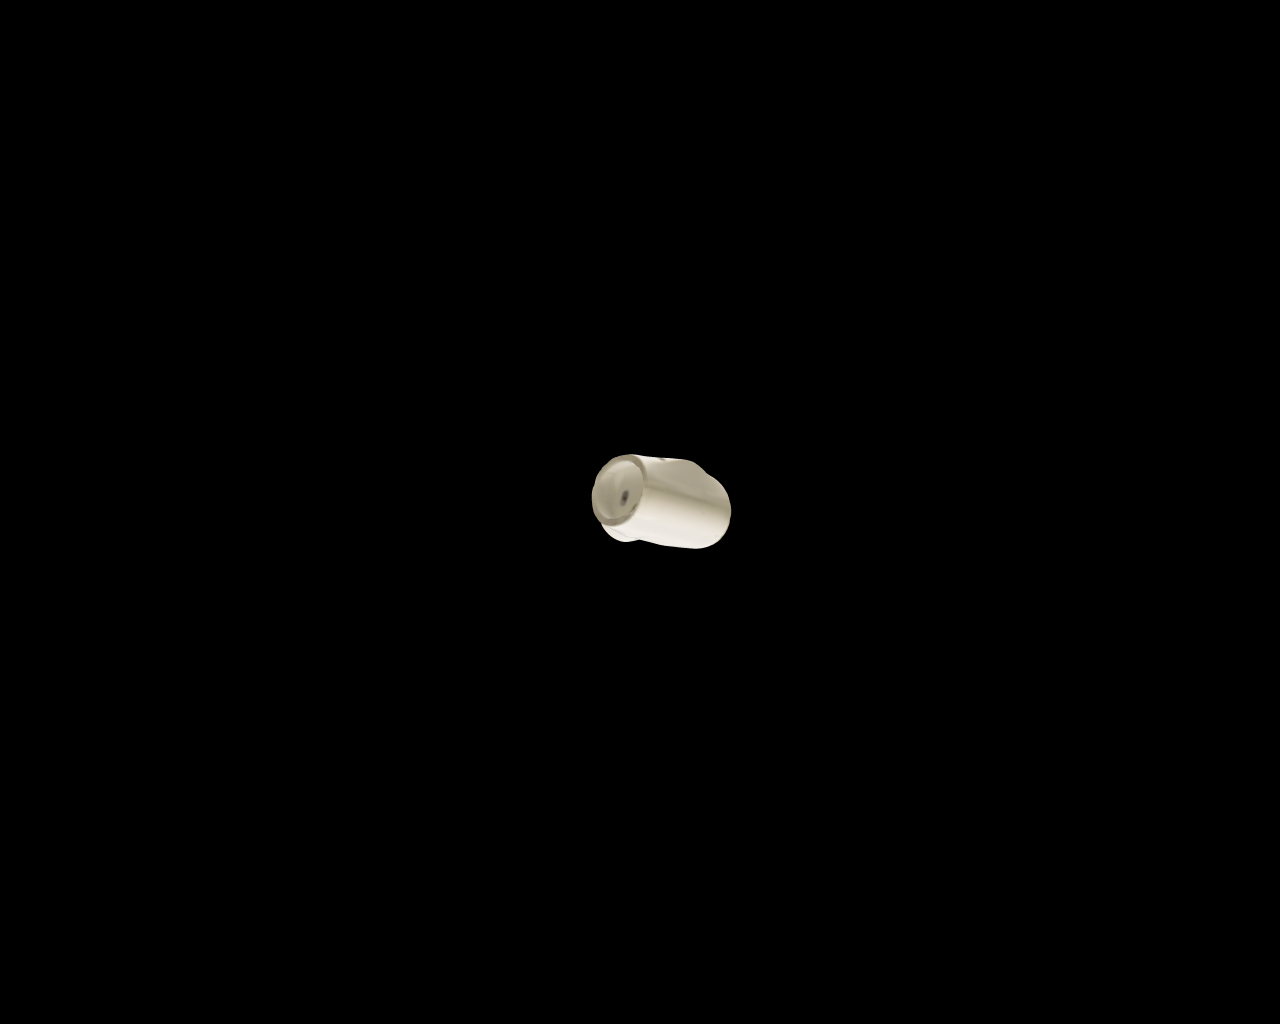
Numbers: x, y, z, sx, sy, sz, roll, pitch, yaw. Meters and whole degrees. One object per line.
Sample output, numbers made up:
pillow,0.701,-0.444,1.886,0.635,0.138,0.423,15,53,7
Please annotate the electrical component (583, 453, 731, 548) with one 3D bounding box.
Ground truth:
electrical component,0.001,-0.003,0.650,0.079,0.043,0.077,-14,-20,42
